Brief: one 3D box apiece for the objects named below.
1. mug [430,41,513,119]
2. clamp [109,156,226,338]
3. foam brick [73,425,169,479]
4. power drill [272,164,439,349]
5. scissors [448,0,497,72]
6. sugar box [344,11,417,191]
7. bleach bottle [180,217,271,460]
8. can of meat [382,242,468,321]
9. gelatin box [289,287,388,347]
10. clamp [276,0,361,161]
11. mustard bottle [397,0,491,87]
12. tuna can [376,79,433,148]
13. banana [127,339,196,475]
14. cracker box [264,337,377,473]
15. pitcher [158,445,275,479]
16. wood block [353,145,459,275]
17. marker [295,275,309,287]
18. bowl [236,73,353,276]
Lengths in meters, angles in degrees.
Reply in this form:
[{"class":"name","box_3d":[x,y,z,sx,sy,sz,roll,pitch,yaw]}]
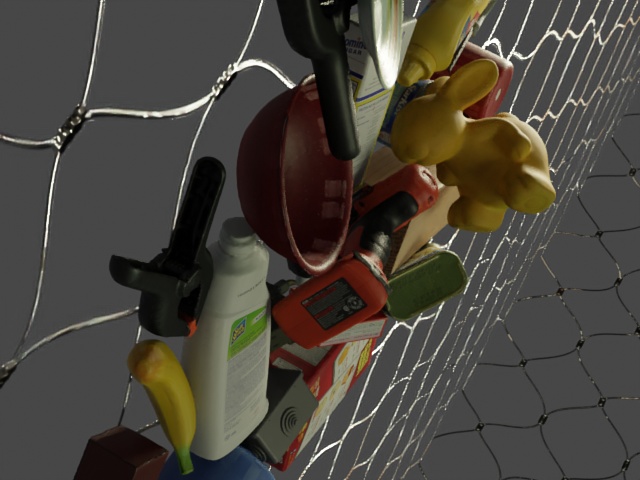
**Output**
[{"class":"mug","box_3d":[0.165,-0.175,1.237,0.117,0.081,0.093,-57,163,-16]},{"class":"clamp","box_3d":[-0.105,0.015,0.812,0.120,0.039,0.171,-49,164,-20]},{"class":"foam brick","box_3d":[-0.171,0.202,0.887,0.078,0.051,0.053,-66,162,13]},{"class":"power drill","box_3d":[0.019,0.019,0.993,0.185,0.057,0.187,-35,-164,32]},{"class":"scissors","box_3d":[0.160,-0.228,1.176,0.201,0.016,0.096,-57,-173,-31]},{"class":"sugar box","box_3d":[0.029,-0.123,0.982,0.093,0.048,0.176,-35,145,-58]},{"class":"bleach bottle","box_3d":[-0.079,0.081,0.951,0.102,0.068,0.251,-43,153,-45]},{"class":"can of meat","box_3d":[0.107,0.047,1.188,0.102,0.057,0.084,-27,-174,-6]},{"class":"gelatin box","box_3d":[0.018,0.078,1.158,0.089,0.073,0.030,-6,128,-34]},{"class":"clamp","box_3d":[0.004,-0.158,0.796,0.209,0.036,0.164,31,61,-70]},{"class":"mustard bottle","box_3d":[0.133,-0.230,1.089,0.191,0.058,0.096,-54,-178,-21]},{"class":"tuna can","box_3d":[0.092,-0.140,1.159,0.086,0.034,0.086,-53,161,-27]},{"class":"banana","box_3d":[-0.127,0.124,0.880,0.037,0.070,0.198,-22,146,-8]},{"class":"cracker box","box_3d":[-0.003,0.143,1.260,0.213,0.072,0.164,-47,159,-43]},{"class":"pitcher","box_3d":[-0.146,0.311,1.020,0.145,0.149,0.242,53,56,-32]},{"class":"wood block","box_3d":[0.100,-0.054,1.210,0.205,0.090,0.091,-38,150,-51]},{"class":"marker","box_3d":[-0.007,0.001,1.112,0.020,0.020,0.121,-45,156,-45]},{"class":"bowl","box_3d":[-0.024,-0.052,0.859,0.162,0.055,0.162,1,90,-69]}]
